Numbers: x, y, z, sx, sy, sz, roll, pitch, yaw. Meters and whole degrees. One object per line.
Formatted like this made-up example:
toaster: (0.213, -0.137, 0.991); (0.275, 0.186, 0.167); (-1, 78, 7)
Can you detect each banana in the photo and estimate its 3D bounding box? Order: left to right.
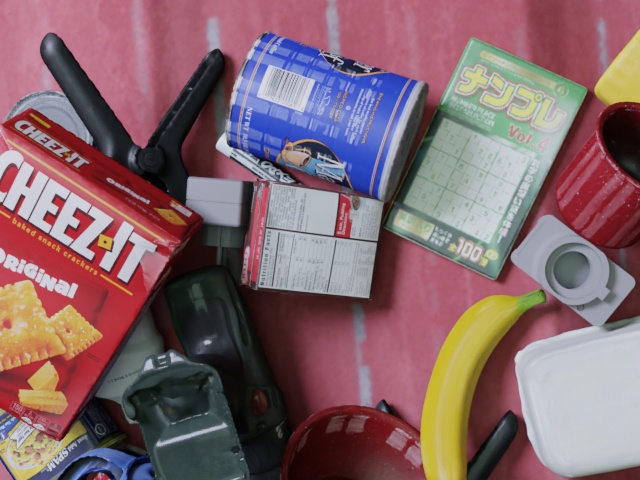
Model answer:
banana: (0.118, 0.120, 0.868); (0.037, 0.070, 0.197); (36, 69, -31)

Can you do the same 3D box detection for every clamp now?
clamp: (-0.158, -0.071, 0.884); (0.164, 0.036, 0.210); (7, 84, -33)
clamp: (0.092, 0.215, 0.898); (0.120, 0.039, 0.171); (12, 86, 15)

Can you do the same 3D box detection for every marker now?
marker: (-0.037, -0.053, 0.926); (0.121, 0.020, 0.020); (35, 95, 7)

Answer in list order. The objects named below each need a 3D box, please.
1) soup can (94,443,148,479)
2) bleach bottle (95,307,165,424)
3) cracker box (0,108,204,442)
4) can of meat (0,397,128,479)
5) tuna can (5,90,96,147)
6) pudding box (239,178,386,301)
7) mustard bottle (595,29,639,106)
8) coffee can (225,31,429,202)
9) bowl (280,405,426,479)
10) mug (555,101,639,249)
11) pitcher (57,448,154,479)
soup can: (-0.177, 0.238, 0.926); (0.068, 0.068, 0.102); (37, 96, 7)
bleach bottle: (-0.206, 0.043, 0.916); (0.102, 0.068, 0.251); (-20, 101, 5)
cracker box: (-0.218, 0.032, 0.842); (0.164, 0.072, 0.214); (33, 111, -3)
can of meat: (-0.236, 0.171, 0.941); (0.102, 0.057, 0.084); (-38, 83, 7)
tuna can: (-0.237, -0.089, 0.950); (0.086, 0.033, 0.086); (0, 90, 9)
pudding box: (-0.006, 0.001, 0.884); (0.113, 0.039, 0.090); (8, 93, -26)
mustard bottle: (0.322, -0.098, 0.849); (0.191, 0.058, 0.096); (39, 97, 7)
coffee can: (0.006, -0.102, 0.877); (0.140, 0.102, 0.103); (20, 93, 9)
bowl: (0.034, 0.212, 0.838); (0.162, 0.161, 0.055); (40, 133, 7)
mug: (0.247, -0.042, 0.830); (0.117, 0.082, 0.093); (24, 50, -4)
pitcher: (-0.170, 0.295, 0.849); (0.144, 0.149, 0.243); (30, 103, -37)
